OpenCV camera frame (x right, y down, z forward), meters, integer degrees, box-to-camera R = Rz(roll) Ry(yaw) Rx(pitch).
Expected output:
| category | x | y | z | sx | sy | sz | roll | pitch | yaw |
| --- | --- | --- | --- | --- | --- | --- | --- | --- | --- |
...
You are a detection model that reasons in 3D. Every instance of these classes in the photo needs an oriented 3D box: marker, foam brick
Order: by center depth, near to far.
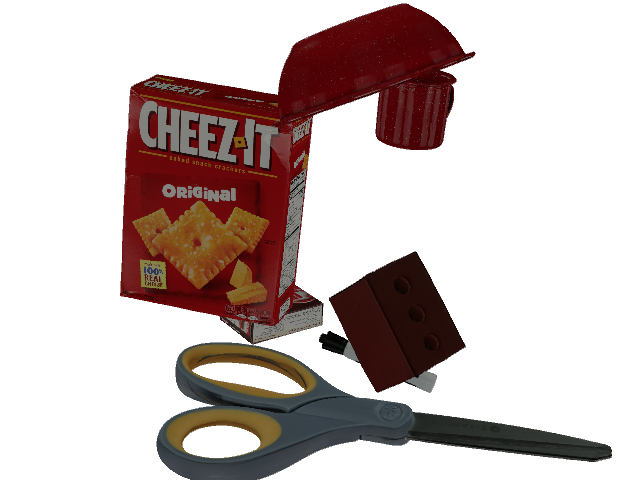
| category | x | y | z | sx | sy | sz | roll | pitch | yaw |
| --- | --- | --- | --- | --- | --- | --- | --- | --- | --- |
| foam brick | 0.053 | 0.058 | 0.747 | 0.052 | 0.078 | 0.051 | -24 | -6 | -38 |
| marker | 0.055 | 0.117 | 1.043 | 0.121 | 0.020 | 0.020 | 22 | 5 | 13 |

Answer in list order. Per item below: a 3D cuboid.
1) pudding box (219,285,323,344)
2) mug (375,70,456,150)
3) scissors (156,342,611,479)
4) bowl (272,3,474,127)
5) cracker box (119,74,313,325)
| category | x | y | z | sx | sy | sz | roll | pitch | yaw |
| --- | --- | --- | --- | --- | --- | --- | --- | --- | --- |
| pudding box | -0.066 | 0.093 | 1.414 | 0.113 | 0.039 | 0.090 | -15 | 26 | -30 |
| mug | 0.117 | -0.158 | 1.262 | 0.093 | 0.081 | 0.117 | 23 | 28 | 37 |
| scissors | 0.016 | 0.089 | 0.466 | 0.202 | 0.016 | 0.096 | 15 | 34 | 22 |
| bowl | 0.031 | -0.137 | 0.804 | 0.162 | 0.055 | 0.162 | -20 | 7 | 2 |
| cracker box | -0.102 | -0.037 | 1.020 | 0.164 | 0.214 | 0.072 | 11 | 22 | 12 |
